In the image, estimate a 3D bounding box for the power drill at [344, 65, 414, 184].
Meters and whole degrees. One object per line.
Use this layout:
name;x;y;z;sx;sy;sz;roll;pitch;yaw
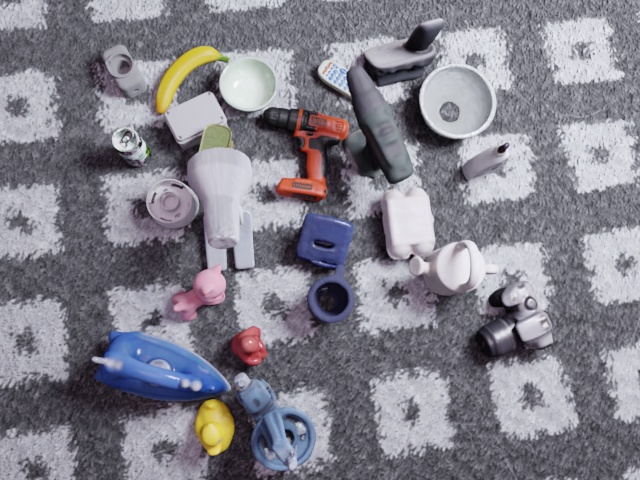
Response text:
power drill;0.104;-0.209;1.143;0.075;0.208;0.229;-28;85;-7

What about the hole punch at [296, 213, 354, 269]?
hole punch;0.011;0.004;1.165;0.108;0.091;0.101;13;81;-2

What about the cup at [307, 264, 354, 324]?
cup;0.022;0.108;1.149;0.091;0.095;0.118;17;81;-1

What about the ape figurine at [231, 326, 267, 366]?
ape figurine;-0.138;0.207;1.125;0.076;0.092;0.078;17;81;-1

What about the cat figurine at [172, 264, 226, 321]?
cat figurine;-0.233;0.103;1.120;0.128;0.117;0.067;-34;85;-8

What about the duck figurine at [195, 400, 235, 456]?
duck figurine;-0.206;0.363;1.101;0.077;0.086;0.104;-7;82;-5

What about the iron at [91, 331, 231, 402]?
iron;-0.298;0.252;1.082;0.258;0.141;0.119;16;81;-2

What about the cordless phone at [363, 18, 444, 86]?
cordless phone;0.174;-0.405;1.187;0.147;0.185;0.094;-19;83;-6

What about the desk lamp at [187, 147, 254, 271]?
desk lamp;-0.181;-0.052;1.097;0.118;0.213;0.203;-6;82;-5

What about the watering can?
watering can;0.264;0.057;1.123;0.173;0.194;0.101;-21;84;-6

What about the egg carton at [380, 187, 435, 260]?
egg carton;0.183;-0.035;1.194;0.107;0.069;0.150;-7;82;-5

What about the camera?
camera;0.387;0.170;1.163;0.137;0.100;0.143;-23;84;-7

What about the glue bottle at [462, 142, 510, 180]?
glue bottle;0.352;-0.168;1.172;0.078;0.173;0.037;-19;83;-6

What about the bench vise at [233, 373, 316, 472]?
bench vise;-0.096;0.346;1.044;0.207;0.219;0.121;34;81;2

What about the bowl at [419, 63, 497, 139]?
bowl;0.288;-0.288;1.235;0.167;0.074;0.167;1;82;-4
